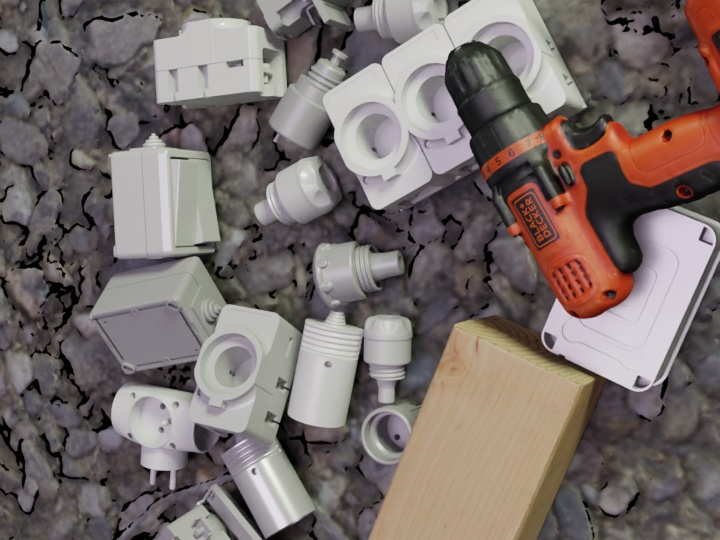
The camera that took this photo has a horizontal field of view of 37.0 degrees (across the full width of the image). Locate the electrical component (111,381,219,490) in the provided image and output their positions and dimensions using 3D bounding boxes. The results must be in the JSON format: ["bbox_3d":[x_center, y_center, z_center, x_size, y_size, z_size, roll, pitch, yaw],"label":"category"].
[{"bbox_3d":[-0.153,0.133,0.845,0.077,0.044,0.079,8,97,24],"label":"electrical component"}]

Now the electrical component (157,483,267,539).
[{"bbox_3d":[-0.095,0.233,0.806,0.121,0.063,0.078,47,133,15],"label":"electrical component"}]

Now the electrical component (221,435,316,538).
[{"bbox_3d":[-0.071,0.155,0.808,0.043,0.043,0.081,-35,78,22],"label":"electrical component"}]

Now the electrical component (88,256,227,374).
[{"bbox_3d":[-0.144,0.031,0.820,0.096,0.061,0.061,-11,125,22],"label":"electrical component"}]

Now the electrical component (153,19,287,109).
[{"bbox_3d":[-0.105,-0.155,0.805,0.089,0.050,0.055,-2,92,25],"label":"electrical component"}]

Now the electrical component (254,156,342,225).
[{"bbox_3d":[-0.048,-0.053,0.787,0.062,0.043,0.043,-26,82,25],"label":"electrical component"}]

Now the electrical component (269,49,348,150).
[{"bbox_3d":[-0.034,-0.123,0.779,0.040,0.040,0.078,38,107,19],"label":"electrical component"}]

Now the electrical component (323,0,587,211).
[{"bbox_3d":[0.060,-0.113,0.723,0.150,0.062,0.089,-29,81,23],"label":"electrical component"}]

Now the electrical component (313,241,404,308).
[{"bbox_3d":[0.000,0.000,0.768,0.062,0.048,0.048,-11,88,18],"label":"electrical component"}]

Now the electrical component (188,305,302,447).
[{"bbox_3d":[-0.084,0.076,0.786,0.050,0.055,0.089,9,72,25],"label":"electrical component"}]

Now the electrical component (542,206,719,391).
[{"bbox_3d":[0.174,0.011,0.679,0.078,0.057,0.113,26,103,22],"label":"electrical component"}]

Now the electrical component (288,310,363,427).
[{"bbox_3d":[-0.024,0.069,0.782,0.043,0.043,0.081,15,98,24],"label":"electrical component"}]

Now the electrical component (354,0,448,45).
[{"bbox_3d":[0.027,-0.178,0.746,0.062,0.043,0.043,-3,91,26],"label":"electrical component"}]

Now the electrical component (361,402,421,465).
[{"bbox_3d":[0.028,0.113,0.758,0.040,0.046,0.040,1,93,25],"label":"electrical component"}]

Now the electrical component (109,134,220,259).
[{"bbox_3d":[-0.148,-0.057,0.823,0.061,0.062,0.096,-2,92,25],"label":"electrical component"}]

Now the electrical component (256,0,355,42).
[{"bbox_3d":[-0.042,-0.203,0.778,0.064,0.042,0.081,-32,79,24],"label":"electrical component"}]

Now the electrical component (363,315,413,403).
[{"bbox_3d":[0.019,0.064,0.767,0.035,0.035,0.061,4,97,25],"label":"electrical component"}]
